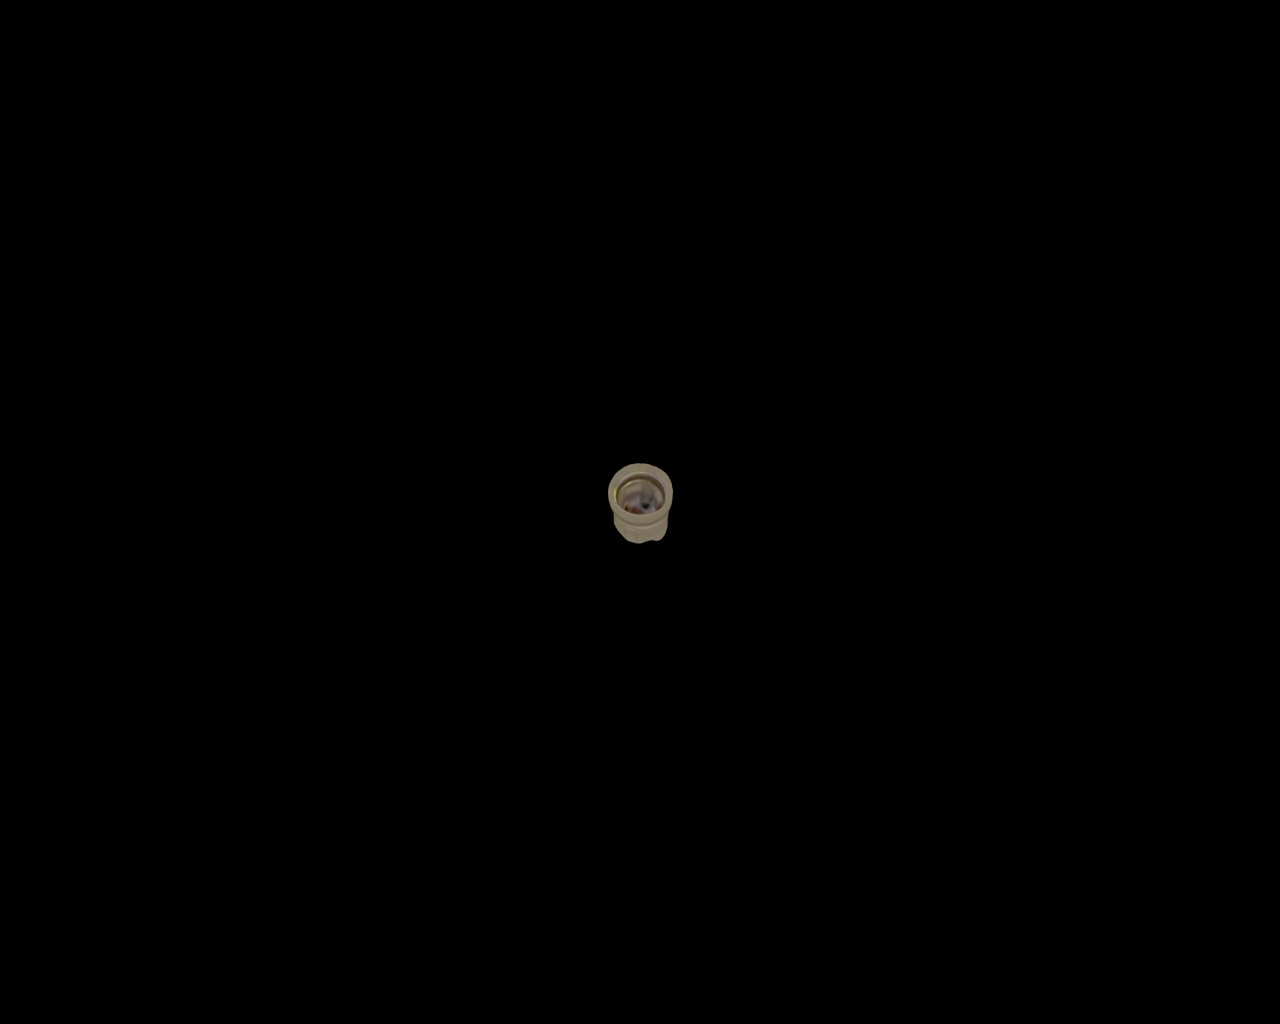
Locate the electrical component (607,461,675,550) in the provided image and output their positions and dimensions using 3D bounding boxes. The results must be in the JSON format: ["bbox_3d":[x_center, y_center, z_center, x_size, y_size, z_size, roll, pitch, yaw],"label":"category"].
[{"bbox_3d":[0.001,-0.003,0.650,0.040,0.040,0.046,0,-30,0],"label":"electrical component"}]
